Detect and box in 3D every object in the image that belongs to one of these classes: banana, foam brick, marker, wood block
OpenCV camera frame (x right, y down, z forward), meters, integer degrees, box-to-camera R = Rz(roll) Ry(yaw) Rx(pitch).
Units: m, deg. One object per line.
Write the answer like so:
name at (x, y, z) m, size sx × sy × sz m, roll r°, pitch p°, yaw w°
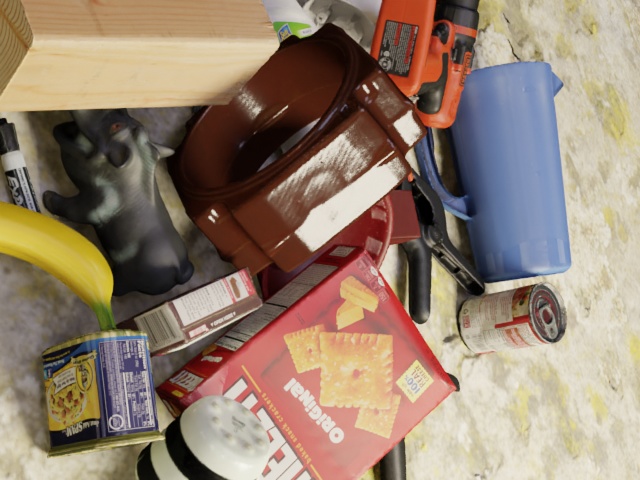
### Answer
banana at (-0.233, 0.003, 0.796) m, size 0.197 × 0.037 × 0.069 m, roll 25°, pitch 40°, yaw -18°
foam brick at (0.056, -0.021, 1.098) m, size 0.078 × 0.051 × 0.053 m, roll -3°, pitch 81°, yaw -44°
marker at (-0.235, -0.038, 0.842) m, size 0.020 × 0.020 × 0.121 m, roll -18°, pitch 91°, yaw -46°
wood block at (-0.146, -0.157, 0.790) m, size 0.205 × 0.090 × 0.091 m, roll -8°, pitch 68°, yaw -41°

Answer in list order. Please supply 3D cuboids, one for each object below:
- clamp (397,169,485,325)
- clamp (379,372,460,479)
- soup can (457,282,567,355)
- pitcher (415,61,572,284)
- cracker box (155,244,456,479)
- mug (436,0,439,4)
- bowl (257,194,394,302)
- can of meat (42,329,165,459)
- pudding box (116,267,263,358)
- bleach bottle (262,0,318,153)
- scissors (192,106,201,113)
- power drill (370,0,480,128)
clamp at (0.110, 0.006, 1.154) m, size 0.120 × 0.039 × 0.171 m, roll -33°, pitch 96°, yaw -49°
clamp at (0.078, 0.132, 1.067) m, size 0.164 × 0.036 × 0.210 m, roll -48°, pitch 126°, yaw -44°
soup can at (0.212, 0.088, 1.184) m, size 0.068 × 0.102 × 0.068 m, roll 15°, pitch 68°, yaw -41°
pitcher at (0.206, -0.074, 1.221) m, size 0.144 × 0.149 × 0.243 m, roll -1°, pitch 82°, yaw -60°
cracker box at (-0.007, 0.130, 0.930) m, size 0.213 × 0.072 × 0.164 m, roll -39°, pitch 107°, yaw -20°
mug at (0.093, -0.289, 1.192) m, size 0.117 × 0.082 × 0.093 m, roll -46°, pitch 110°, yaw -42°
bowl at (-0.007, 0.001, 0.998) m, size 0.161 × 0.055 × 0.162 m, roll -26°, pitch 132°, yaw -32°
can of meat at (-0.167, 0.117, 0.806) m, size 0.057 × 0.102 × 0.084 m, roll 1°, pitch 76°, yaw -43°
pudding box at (-0.115, 0.065, 0.863) m, size 0.089 × 0.114 × 0.039 m, roll -26°, pitch 93°, yaw -46°
bleach bottle at (-0.020, -0.168, 1.061) m, size 0.102 × 0.068 × 0.251 m, roll -25°, pitch 94°, yaw -46°
scissors at (-0.092, -0.224, 1.004) m, size 0.096 × 0.016 × 0.202 m, roll -26°, pitch 123°, yaw -60°
power drill at (0.115, -0.209, 1.089) m, size 0.187 × 0.057 × 0.184 m, roll -7°, pitch 108°, yaw -65°
